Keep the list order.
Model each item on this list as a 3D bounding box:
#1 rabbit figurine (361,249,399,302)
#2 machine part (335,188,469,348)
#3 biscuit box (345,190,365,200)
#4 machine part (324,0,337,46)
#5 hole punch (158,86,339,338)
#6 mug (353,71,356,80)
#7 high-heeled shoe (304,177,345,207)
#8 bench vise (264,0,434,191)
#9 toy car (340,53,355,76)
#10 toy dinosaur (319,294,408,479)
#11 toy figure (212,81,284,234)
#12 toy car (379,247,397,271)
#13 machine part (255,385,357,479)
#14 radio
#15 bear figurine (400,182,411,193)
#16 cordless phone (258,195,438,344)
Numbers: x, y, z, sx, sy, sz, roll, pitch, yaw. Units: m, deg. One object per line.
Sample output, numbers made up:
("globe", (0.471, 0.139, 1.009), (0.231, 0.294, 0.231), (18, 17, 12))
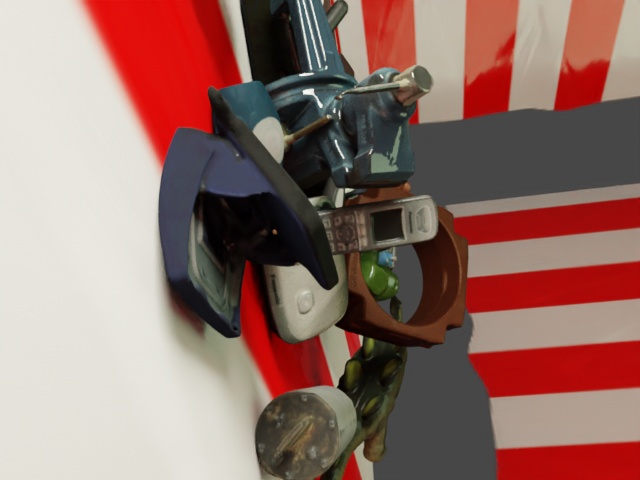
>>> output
("rabbit figurine", (0.063, 0.063, 0.889), (0.170, 0.159, 0.121), (43, 41, -49))
("machine part", (0.104, 0.039, 0.749), (0.087, 0.201, 0.201), (-24, -129, 58))
("biscuit box", (0.046, -0.067, 0.975), (0.202, 0.063, 0.059), (-26, 135, -67))
("machine part", (0.003, -0.363, 0.992), (0.179, 0.056, 0.179), (-8, 91, -84))
("hole punch", (-0.057, -0.008, 0.352), (0.116, 0.092, 0.142), (55, -6, 30))
("mug", (0.004, -0.266, 0.926), (0.107, 0.110, 0.081), (107, -29, -74))
("high-heeled shoe", (-0.001, -0.002, 0.716), (0.249, 0.086, 0.145), (-67, 148, -60))
("bench vise", (-0.001, -0.154, 0.511), (0.224, 0.129, 0.240), (-26, -104, 59))
("toy car", (0.003, -0.204, 0.812), (0.089, 0.053, 0.202), (44, 52, -31))
("toy dinosaur", (0.067, 0.236, 0.810), (0.471, 0.105, 0.198), (-63, 163, -47))
("toy figure", (-0.054, -0.052, 0.455), (0.058, 0.064, 0.154), (-151, -133, -68))
("toy car", (0.056, 0.017, 0.984), (0.103, 0.162, 0.109), (16, 74, -50))
("machine part", (-0.008, 0.186, 0.535), (0.243, 0.079, 0.079), (56, 29, -75))
("radio", (-0.034, -0.192, 0.658), (0.131, 0.073, 0.229), (-72, 155, -73))
("bear figurine", (0.099, -0.156, 1.187), (0.120, 0.196, 0.132), (71, 14, -49))
("cordless phone", (0.031, 0.022, 0.554), (0.089, 0.184, 0.146), (-89, 171, -71))
